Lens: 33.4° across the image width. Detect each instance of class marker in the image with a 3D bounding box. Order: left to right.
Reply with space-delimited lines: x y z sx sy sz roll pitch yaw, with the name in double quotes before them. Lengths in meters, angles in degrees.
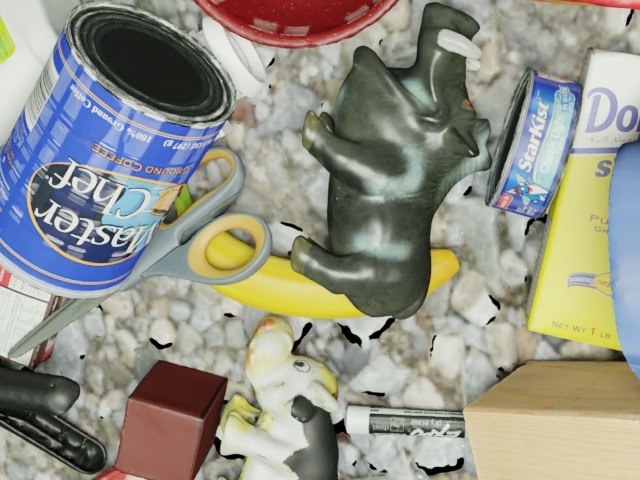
"marker" 0.078 0.123 0.712 0.121 0.020 0.020 1 102 8

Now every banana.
"banana" -0.012 0.017 0.693 0.198 0.037 0.070 15 104 5

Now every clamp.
"clamp" -0.222 0.109 0.730 0.172 0.039 0.120 16 142 21

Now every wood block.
"wood block" 0.199 0.126 0.610 0.207 0.090 0.091 -5 103 42

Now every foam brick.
"foam brick" -0.097 0.121 0.707 0.051 0.078 0.053 14 103 4

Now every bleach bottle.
"bleach bottle" -0.257 -0.075 0.685 0.251 0.068 0.102 -34 64 15

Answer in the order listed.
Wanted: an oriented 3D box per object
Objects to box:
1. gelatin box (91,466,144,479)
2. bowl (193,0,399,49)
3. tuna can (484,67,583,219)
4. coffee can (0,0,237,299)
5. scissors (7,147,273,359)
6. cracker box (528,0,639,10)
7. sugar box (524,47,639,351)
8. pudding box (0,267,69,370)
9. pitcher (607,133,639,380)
"gelatin box" -0.122 0.195 0.730 0.073 0.030 0.089 -29 100 -29
"bowl" -0.011 -0.197 0.638 0.162 0.055 0.162 2 102 8
"tuna can" 0.126 -0.057 0.632 0.034 0.086 0.086 16 104 2
"coffee can" -0.125 -0.050 0.612 0.103 0.102 0.140 37 121 -1
"scissors" -0.109 0.030 0.681 0.096 0.016 0.202 42 95 20
"cracker box" 0.166 -0.152 0.566 0.214 0.164 0.072 12 105 6
"sugar box" 0.189 -0.023 0.651 0.093 0.048 0.176 11 104 6
"pudding box" -0.227 0.026 0.725 0.113 0.039 0.090 22 104 5
"pitcher" 0.271 -0.005 0.524 0.243 0.144 0.149 -5 113 26
